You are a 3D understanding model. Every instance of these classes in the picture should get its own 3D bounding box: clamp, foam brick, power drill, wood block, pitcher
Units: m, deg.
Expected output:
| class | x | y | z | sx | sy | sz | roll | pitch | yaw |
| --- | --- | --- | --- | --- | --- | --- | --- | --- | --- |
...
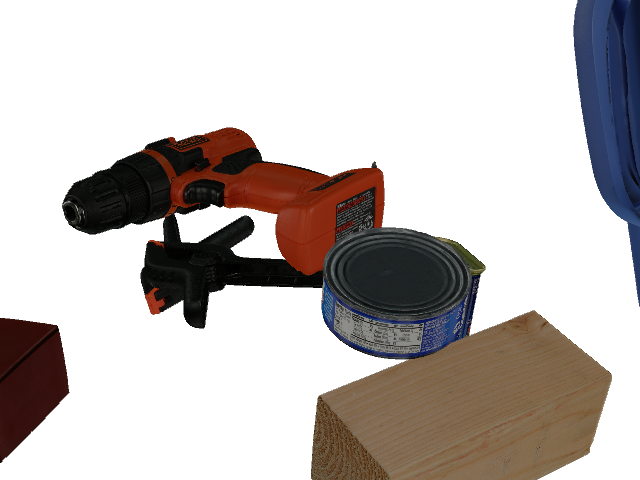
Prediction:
| class | x | y | z | sx | sy | sz | roll | pitch | yaw |
| --- | --- | --- | --- | --- | --- | --- | --- | --- | --- |
| clamp | -0.149 | 0.020 | 1.244 | 0.120 | 0.039 | 0.171 | -8 | 37 | 20 |
| foam brick | -0.202 | 0.090 | 0.665 | 0.053 | 0.051 | 0.078 | 7 | 29 | 21 |
| power drill | -0.063 | -0.031 | 0.764 | 0.188 | 0.057 | 0.184 | 18 | 30 | 33 |
| clamp | -0.113 | 0.034 | 1.025 | 0.210 | 0.036 | 0.164 | 13 | 22 | 41 |
| wood block | 0.104 | 0.140 | 0.799 | 0.205 | 0.090 | 0.091 | -18 | 40 | -29 |
| pitcher | 0.218 | -0.062 | 0.592 | 0.149 | 0.243 | 0.145 | -6 | 22 | 11 |

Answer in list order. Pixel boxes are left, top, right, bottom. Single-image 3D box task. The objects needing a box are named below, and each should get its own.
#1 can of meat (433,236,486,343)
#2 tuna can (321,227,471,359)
| class | x | y | z | sx | sy | sz | roll | pitch | yaw |
| --- | --- | --- | --- | --- | --- | --- | --- | --- | --- |
| can of meat | 0.107 | 0.050 | 0.989 | 0.057 | 0.084 | 0.102 | 5 | 15 | -14 |
| tuna can | 0.043 | 0.030 | 0.621 | 0.086 | 0.034 | 0.086 | 2 | 35 | -2 |
